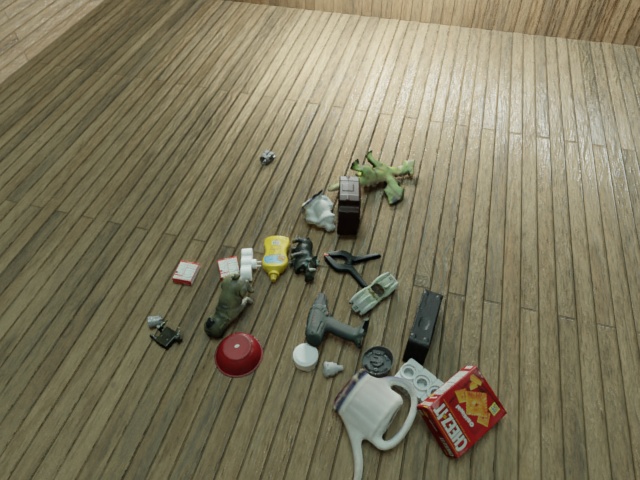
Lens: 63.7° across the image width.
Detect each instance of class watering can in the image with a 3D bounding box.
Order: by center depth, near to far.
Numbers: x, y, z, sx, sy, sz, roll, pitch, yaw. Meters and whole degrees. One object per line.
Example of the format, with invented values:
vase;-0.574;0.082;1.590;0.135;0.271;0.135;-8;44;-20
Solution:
watering can;0.130;0.527;1.493;0.226;0.101;0.352;31;64;27

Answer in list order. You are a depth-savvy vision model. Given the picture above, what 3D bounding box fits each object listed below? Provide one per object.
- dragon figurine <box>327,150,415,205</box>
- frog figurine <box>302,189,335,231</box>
dragon figurine;0.249;-0.244;2.179;0.245;0.119;0.416;40;61;22
frog figurine;0.006;-0.104;2.074;0.159;0.121;0.140;52;51;-4
